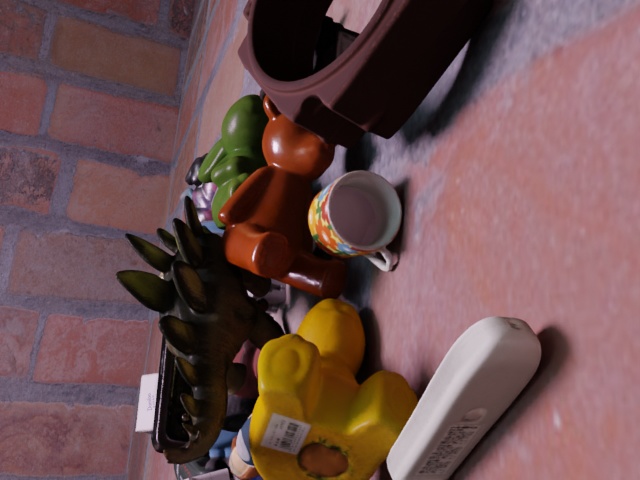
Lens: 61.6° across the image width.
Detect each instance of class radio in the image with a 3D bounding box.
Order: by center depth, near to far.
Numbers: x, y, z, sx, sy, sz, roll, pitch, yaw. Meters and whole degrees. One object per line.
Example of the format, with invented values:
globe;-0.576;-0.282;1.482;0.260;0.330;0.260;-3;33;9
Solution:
radio;-0.192;0.224;0.864;0.073;0.131;0.229;127;147;-53

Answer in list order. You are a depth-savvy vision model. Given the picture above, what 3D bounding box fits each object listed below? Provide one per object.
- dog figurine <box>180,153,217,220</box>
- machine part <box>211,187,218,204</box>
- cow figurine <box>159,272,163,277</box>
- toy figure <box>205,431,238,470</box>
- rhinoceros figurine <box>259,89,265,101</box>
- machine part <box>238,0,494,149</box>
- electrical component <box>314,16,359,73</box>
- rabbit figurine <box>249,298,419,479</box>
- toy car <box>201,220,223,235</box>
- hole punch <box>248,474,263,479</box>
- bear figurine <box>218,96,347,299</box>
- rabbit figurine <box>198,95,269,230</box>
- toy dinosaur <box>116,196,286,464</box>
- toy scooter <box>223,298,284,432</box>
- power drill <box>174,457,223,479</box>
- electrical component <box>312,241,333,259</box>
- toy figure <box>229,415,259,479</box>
dog figurine;-0.214;-0.047;1.083;0.191;0.108;0.219;-60;33;36
machine part;-0.133;-0.101;0.934;0.243;0.079;0.079;125;148;-49
cow figurine;-0.170;0.083;0.837;0.127;0.195;0.085;-16;-63;-63
toy figure;-0.136;0.238;0.789;0.089;0.082;0.180;137;135;-61
rhinoceros figurine;-0.030;-0.203;0.681;0.073;0.112;0.190;-19;44;34
machine part;0.026;-0.199;0.458;0.201;0.087;0.201;-53;47;22
electrical component;0.024;-0.168;0.574;0.048;0.075;0.119;167;109;-66
rabbit figurine;0.009;0.129;0.463;0.173;0.122;0.162;-83;2;-58
toy car;-0.177;0.043;0.971;0.103;0.109;0.161;-42;-50;-84
hole punch;-0.077;0.333;0.592;0.142;0.092;0.115;-105;35;-53
bear figurine;-0.021;-0.052;0.555;0.132;0.120;0.195;17;81;50
rabbit figurine;-0.089;-0.099;0.710;0.159;0.121;0.170;-8;83;59
toy dinosaur;-0.118;0.072;0.563;0.105;0.198;0.472;-38;30;2
toy scooter;-0.090;0.157;0.706;0.183;0.075;0.135;-53;35;34
power drill;-0.210;0.451;0.886;0.232;0.086;0.207;-21;55;58
electrical component;-0.001;-0.002;0.631;0.063;0.021;0.094;126;146;-49
toy figure;-0.082;0.261;0.673;0.064;0.058;0.154;-84;16;-47
